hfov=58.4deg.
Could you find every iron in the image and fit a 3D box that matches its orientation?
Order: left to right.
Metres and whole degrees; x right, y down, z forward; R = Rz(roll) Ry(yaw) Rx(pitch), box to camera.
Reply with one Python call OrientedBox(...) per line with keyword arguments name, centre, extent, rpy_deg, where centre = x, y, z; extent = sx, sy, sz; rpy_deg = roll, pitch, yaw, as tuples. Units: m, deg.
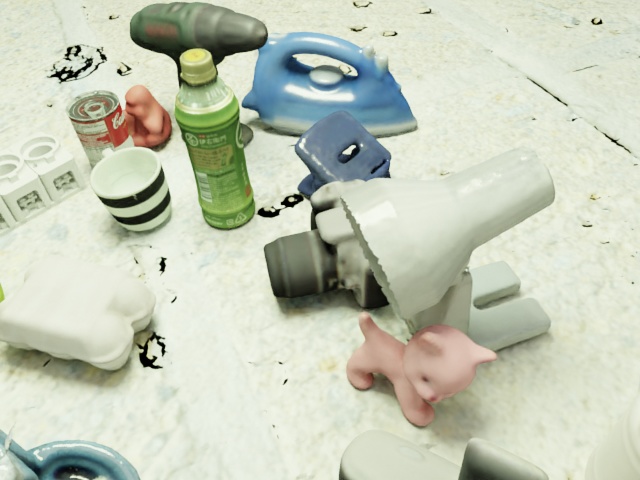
OrientedBox(name="iron", centre=(0.017, -0.234, 0.822), extent=(0.258, 0.141, 0.119), rpy_deg=(9, 48, 11))

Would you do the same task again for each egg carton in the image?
OrientedBox(name="egg carton", centre=(-0.252, 0.075, 0.596), extent=(0.150, 0.069, 0.107), rpy_deg=(9, 48, 11))

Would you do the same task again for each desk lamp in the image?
OrientedBox(name="desk lamp", centre=(0.124, 0.017, 0.534), extent=(0.203, 0.214, 0.117), rpy_deg=(-16, 48, -12))

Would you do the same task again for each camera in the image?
OrientedBox(name="camera", centre=(0.006, 0.002, 0.630), extent=(0.137, 0.101, 0.143), rpy_deg=(-11, 48, -8))

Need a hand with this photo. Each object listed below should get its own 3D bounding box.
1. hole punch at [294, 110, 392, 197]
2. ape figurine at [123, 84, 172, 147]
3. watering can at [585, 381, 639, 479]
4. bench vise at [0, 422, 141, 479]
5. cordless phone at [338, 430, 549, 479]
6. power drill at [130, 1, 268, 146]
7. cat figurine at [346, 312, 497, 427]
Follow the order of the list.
OrientedBox(name="hole punch", centre=(0.033, -0.101, 0.731), extent=(0.100, 0.091, 0.109), rpy_deg=(29, 55, 27))
OrientedBox(name="ape figurine", centre=(-0.252, -0.179, 0.817), extent=(0.076, 0.092, 0.077), rpy_deg=(-33, 54, -25))
OrientedBox(name="watering can", centre=(0.274, 0.156, 0.410), extent=(0.101, 0.194, 0.172), rpy_deg=(-15, 48, -10))
OrientedBox(name="bench vise", centre=(-0.218, 0.183, 0.391), extent=(0.207, 0.220, 0.121), rpy_deg=(9, 48, 12))
OrientedBox(name="cordless phone", centre=(0.085, 0.169, 0.413), extent=(0.147, 0.185, 0.094), rpy_deg=(20, 51, 20))
OrientedBox(name="power drill", centre=(-0.152, -0.222, 0.773), extent=(0.229, 0.209, 0.076), rpy_deg=(25, 53, 24))
OrientedBox(name="cat figurine", centre=(0.087, 0.105, 0.519), extent=(0.127, 0.118, 0.067), rpy_deg=(26, 53, 24))
